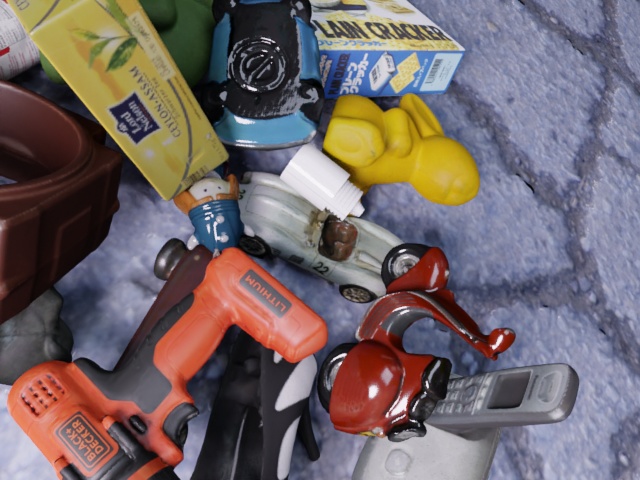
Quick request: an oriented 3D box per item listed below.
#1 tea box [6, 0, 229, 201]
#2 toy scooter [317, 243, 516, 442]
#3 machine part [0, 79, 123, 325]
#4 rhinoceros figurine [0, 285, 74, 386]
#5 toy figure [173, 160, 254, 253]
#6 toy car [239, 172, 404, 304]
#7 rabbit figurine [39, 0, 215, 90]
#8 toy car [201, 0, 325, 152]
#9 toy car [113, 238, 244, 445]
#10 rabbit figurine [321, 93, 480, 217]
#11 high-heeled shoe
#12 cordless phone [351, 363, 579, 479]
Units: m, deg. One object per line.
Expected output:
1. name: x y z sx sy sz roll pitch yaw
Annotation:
1. tea box: -0.144 -0.120 0.399 0.068 0.169 0.098 -38 55 -7
2. toy scooter: 0.083 0.095 0.454 0.075 0.135 0.184 36 80 -47
3. machine part: -0.253 -0.044 0.353 0.201 0.087 0.201 22 28 0
4. rhinoceros figurine: -0.271 0.071 0.362 0.190 0.073 0.112 -1 77 -28
5. toy figure: -0.108 -0.051 0.483 0.064 0.057 0.155 -32 54 2
6. toy car: -0.001 -0.002 0.534 0.202 0.056 0.073 26 57 -13
7. rabbit figurine: -0.190 -0.206 0.489 0.170 0.121 0.159 40 68 -43
8. toy car: -0.054 -0.153 0.512 0.109 0.103 0.161 -3 81 -5
9. toy car: -0.121 0.083 0.435 0.089 0.053 0.202 20 56 5
10. rabbit figurine: 0.086 -0.086 0.583 0.173 0.121 0.162 16 35 4
11. high-heeled shoe: -0.077 0.155 0.389 0.249 0.086 0.145 -31 102 -52
12. cordless phone: 0.121 0.168 0.433 0.088 0.184 0.146 43 55 -7
